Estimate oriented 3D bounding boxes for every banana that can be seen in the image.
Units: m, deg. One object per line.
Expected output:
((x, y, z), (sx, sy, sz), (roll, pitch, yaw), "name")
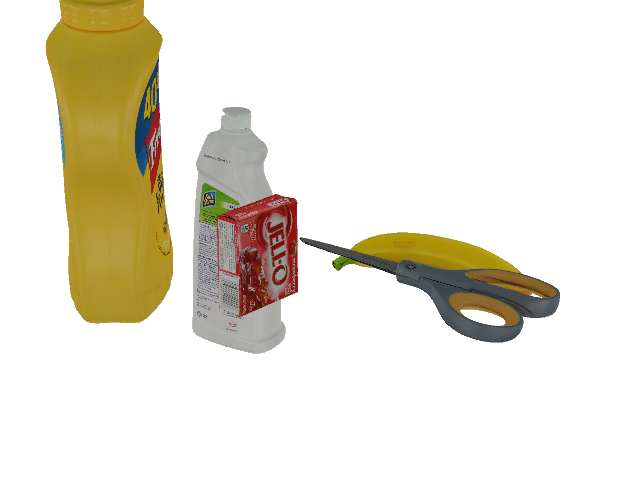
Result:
((0.115, 0.024, 1.073), (0.198, 0.037, 0.069), (6, 44, 12), "banana")

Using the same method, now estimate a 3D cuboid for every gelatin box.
((-0.052, 0.012, 0.911), (0.030, 0.089, 0.073), (18, 27, 37), "gelatin box")

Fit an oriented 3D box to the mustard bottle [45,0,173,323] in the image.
((-0.110, -0.057, 0.563), (0.058, 0.192, 0.096), (1, 32, -1), "mustard bottle")

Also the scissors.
((0.067, 0.033, 0.760), (0.202, 0.016, 0.096), (9, 26, 15), "scissors")

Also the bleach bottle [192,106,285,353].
((-0.084, -0.013, 1.119), (0.103, 0.251, 0.068), (13, 23, 25), "bleach bottle")
